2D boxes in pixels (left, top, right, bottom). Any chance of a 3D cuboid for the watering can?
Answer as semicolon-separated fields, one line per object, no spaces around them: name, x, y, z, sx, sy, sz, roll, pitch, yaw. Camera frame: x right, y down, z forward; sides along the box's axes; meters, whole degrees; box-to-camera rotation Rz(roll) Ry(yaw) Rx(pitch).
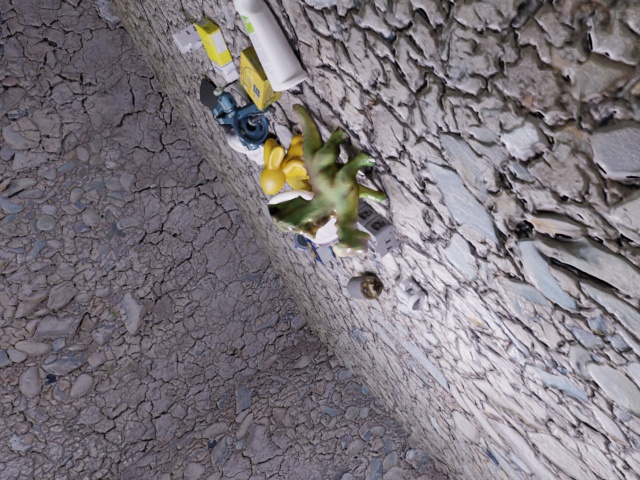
watering can;0.004;-0.073;1.441;0.346;0.106;0.221;-7;143;46

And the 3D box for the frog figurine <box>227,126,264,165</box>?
frog figurine;-0.250;-0.327;1.781;0.138;0.124;0.156;14;129;42

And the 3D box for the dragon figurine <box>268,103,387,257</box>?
dragon figurine;-0.012;-0.121;1.140;0.416;0.244;0.120;46;169;27
